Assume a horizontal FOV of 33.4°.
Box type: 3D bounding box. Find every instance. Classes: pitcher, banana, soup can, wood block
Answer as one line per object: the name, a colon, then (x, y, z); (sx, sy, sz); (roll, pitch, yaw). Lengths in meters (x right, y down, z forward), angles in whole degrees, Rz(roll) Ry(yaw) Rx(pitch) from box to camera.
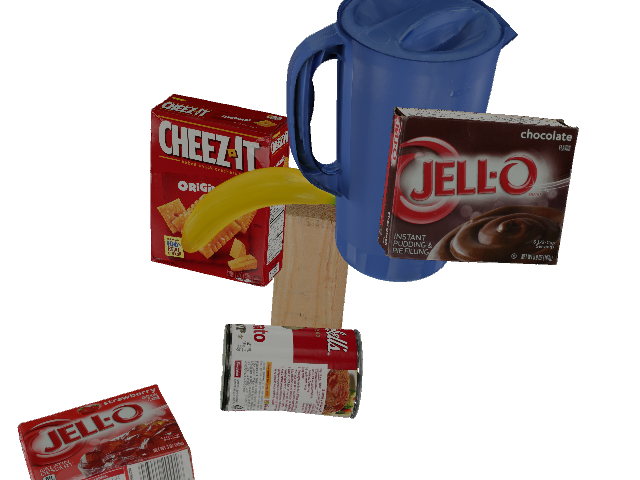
pitcher: (0.062, -0.084, 0.902); (0.149, 0.243, 0.144); (20, 42, 19)
banana: (-0.068, -0.033, 1.044); (0.198, 0.069, 0.037); (-12, 19, 29)
soup can: (-0.023, 0.099, 0.812); (0.102, 0.068, 0.068); (4, 0, -6)
wood block: (-0.013, 0.050, 1.485); (0.090, 0.206, 0.090); (9, 22, 9)

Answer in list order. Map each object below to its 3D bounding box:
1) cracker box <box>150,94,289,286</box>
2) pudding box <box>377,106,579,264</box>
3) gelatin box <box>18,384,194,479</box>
cracker box: (-0.129, -0.060, 1.340); (0.164, 0.214, 0.072); (13, 29, 16)
pudding box: (0.097, -0.034, 0.667); (0.113, 0.090, 0.039); (2, 19, -10)
gelatin box: (-0.127, 0.124, 0.628); (0.089, 0.030, 0.073); (-14, 27, -18)
